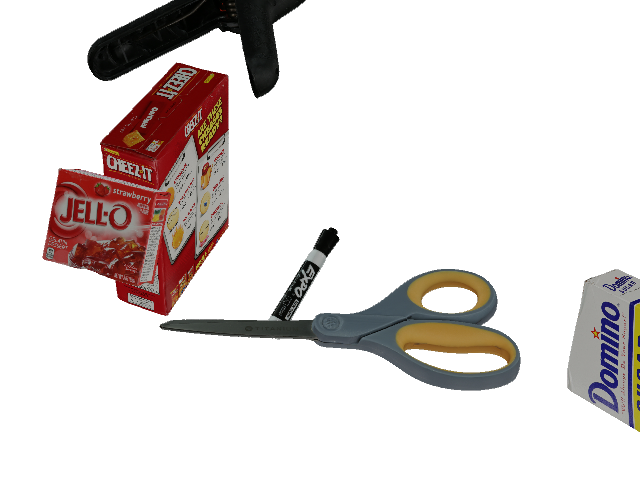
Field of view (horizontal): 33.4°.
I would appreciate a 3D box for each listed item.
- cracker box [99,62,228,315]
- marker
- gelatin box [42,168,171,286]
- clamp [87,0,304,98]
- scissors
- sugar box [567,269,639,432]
[{"bbox_3d":[-0.160,-0.054,1.133,0.072,0.214,0.164,16,43,14],"label":"cracker box"},{"bbox_3d":[-0.017,0.039,1.019,0.020,0.121,0.020,28,-17,10],"label":"marker"},{"bbox_3d":[-0.165,-0.011,0.817,0.089,0.073,0.030,15,7,19],"label":"gelatin box"},{"bbox_3d":[-0.046,-0.140,0.643,0.120,0.039,0.171,21,53,25],"label":"clamp"},{"bbox_3d":[0.018,0.040,0.621,0.202,0.016,0.096,12,42,11],"label":"scissors"},{"bbox_3d":[0.250,0.096,0.719,0.048,0.093,0.176,-16,30,-37],"label":"sugar box"}]
